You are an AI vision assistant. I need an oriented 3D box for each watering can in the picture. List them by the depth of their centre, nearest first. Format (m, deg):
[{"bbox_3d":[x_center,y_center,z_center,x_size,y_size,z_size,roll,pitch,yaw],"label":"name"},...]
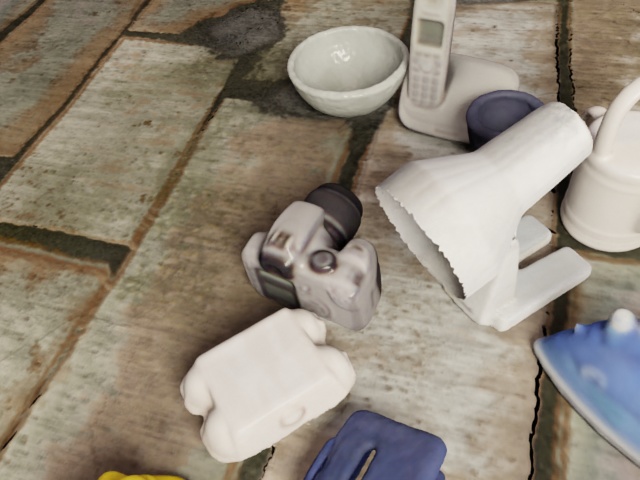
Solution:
[{"bbox_3d":[0.316,-0.079,0.568,0.101,0.194,0.172,-33,54,-17],"label":"watering can"}]

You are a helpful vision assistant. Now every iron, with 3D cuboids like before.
[{"bbox_3d":[0.298,0.117,0.446,0.257,0.142,0.119,29,61,27],"label":"iron"}]

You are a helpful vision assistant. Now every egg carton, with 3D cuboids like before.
[{"bbox_3d":[-0.048,0.132,0.531,0.150,0.069,0.107,-29,53,-15],"label":"egg carton"}]

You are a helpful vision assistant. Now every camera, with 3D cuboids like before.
[{"bbox_3d":[0.006,0.002,0.608,0.142,0.101,0.137,19,56,22],"label":"camera"}]

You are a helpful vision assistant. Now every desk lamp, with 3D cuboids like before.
[{"bbox_3d":[0.158,-0.013,0.525,0.203,0.214,0.117,-28,53,-14],"label":"desk lamp"}]

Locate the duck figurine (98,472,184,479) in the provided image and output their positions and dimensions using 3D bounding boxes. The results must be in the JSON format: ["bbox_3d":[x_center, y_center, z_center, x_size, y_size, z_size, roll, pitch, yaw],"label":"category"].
[{"bbox_3d":[-0.138,0.222,0.462,0.104,0.086,0.078,21,57,23],"label":"duck figurine"}]

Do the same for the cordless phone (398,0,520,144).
[{"bbox_3d":[0.172,-0.214,0.703,0.147,0.185,0.094,16,56,20],"label":"cordless phone"}]

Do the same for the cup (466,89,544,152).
[{"bbox_3d":[0.228,-0.111,0.671,0.117,0.095,0.092,15,55,19],"label":"cup"}]

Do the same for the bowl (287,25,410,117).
[{"bbox_3d":[0.041,-0.224,0.802,0.167,0.075,0.167,-4,51,5],"label":"bowl"}]

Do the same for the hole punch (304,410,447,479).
[{"bbox_3d":[0.039,0.196,0.454,0.100,0.091,0.109,23,58,24],"label":"hole punch"}]
